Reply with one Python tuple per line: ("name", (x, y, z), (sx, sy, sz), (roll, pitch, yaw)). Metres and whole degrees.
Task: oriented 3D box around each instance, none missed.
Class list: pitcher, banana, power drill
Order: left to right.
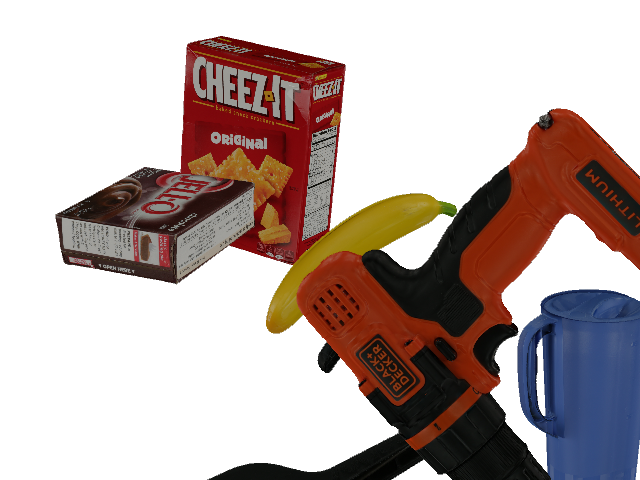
("banana", (0.027, 0.013, 0.915), (0.198, 0.069, 0.037), (-32, 43, 4))
("power drill", (0.105, 0.039, 0.561), (0.188, 0.184, 0.057), (-43, -4, 15))
("pitcher", (0.327, 0.190, 1.314), (0.149, 0.243, 0.144), (4, 15, 21))

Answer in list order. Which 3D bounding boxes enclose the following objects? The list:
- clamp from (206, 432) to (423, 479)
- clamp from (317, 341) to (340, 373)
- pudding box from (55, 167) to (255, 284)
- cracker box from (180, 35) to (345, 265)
("clamp", (-0.005, 0.176, 0.706), (0.210, 0.036, 0.164), (0, 28, 7))
("clamp", (0.066, 0.079, 1.180), (0.120, 0.171, 0.039), (6, -42, 4))
("pudding box", (-0.107, -0.013, 0.714), (0.090, 0.039, 0.113), (8, 25, 22))
("cracker box", (-0.068, -0.096, 1.142), (0.164, 0.214, 0.072), (18, 26, 27))
